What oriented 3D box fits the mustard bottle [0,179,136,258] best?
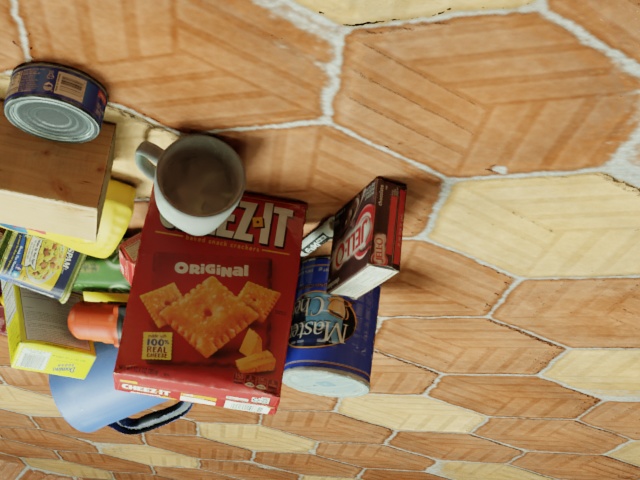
[{"bbox_3d":[-0.294,-0.044,1.098,0.191,0.058,0.096,19,138,-21],"label":"mustard bottle"}]

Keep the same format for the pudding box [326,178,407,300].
[{"bbox_3d":[0.045,0.001,1.052,0.039,0.090,0.114,14,158,-15],"label":"pudding box"}]

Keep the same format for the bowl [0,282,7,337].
[{"bbox_3d":[-0.418,0.094,1.491,0.162,0.055,0.162,7,158,3],"label":"bowl"}]

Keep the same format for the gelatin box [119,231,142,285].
[{"bbox_3d":[-0.176,0.007,1.162,0.089,0.030,0.073,-32,167,-18],"label":"gelatin box"}]

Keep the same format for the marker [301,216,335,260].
[{"bbox_3d":[-0.008,0.001,1.165,0.020,0.020,0.121,16,157,-19],"label":"marker"}]

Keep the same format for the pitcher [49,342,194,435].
[{"bbox_3d":[-0.232,0.175,1.461,0.243,0.145,0.149,-20,163,20],"label":"pitcher"}]

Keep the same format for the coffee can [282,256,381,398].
[{"bbox_3d":[0.015,0.102,1.241,0.103,0.140,0.103,7,158,3],"label":"coffee can"}]

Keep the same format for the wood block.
[{"bbox_3d":[-0.302,-0.073,0.995,0.206,0.090,0.091,11,158,-8],"label":"wood block"}]

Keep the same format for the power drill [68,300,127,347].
[{"bbox_3d":[-0.182,0.089,1.283,0.185,0.057,0.187,5,-173,17],"label":"power drill"}]

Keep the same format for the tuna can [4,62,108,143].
[{"bbox_3d":[-0.231,-0.118,0.932,0.086,0.033,0.086,7,158,2],"label":"tuna can"}]

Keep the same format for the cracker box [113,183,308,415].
[{"bbox_3d":[-0.107,0.055,1.073,0.164,0.213,0.072,10,156,-5],"label":"cracker box"}]

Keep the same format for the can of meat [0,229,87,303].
[{"bbox_3d":[-0.305,0.008,1.180,0.083,0.102,0.057,22,-176,-25],"label":"can of meat"}]

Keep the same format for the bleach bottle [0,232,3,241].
[{"bbox_3d":[-0.439,0.035,1.322,0.102,0.068,0.251,39,156,-1],"label":"bleach bottle"}]

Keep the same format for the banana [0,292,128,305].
[{"bbox_3d":[-0.317,0.078,1.400,0.198,0.069,0.037,14,145,6],"label":"banana"}]

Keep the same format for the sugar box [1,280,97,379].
[{"bbox_3d":[-0.333,0.089,1.296,0.093,0.176,0.048,16,117,-30],"label":"sugar box"}]
